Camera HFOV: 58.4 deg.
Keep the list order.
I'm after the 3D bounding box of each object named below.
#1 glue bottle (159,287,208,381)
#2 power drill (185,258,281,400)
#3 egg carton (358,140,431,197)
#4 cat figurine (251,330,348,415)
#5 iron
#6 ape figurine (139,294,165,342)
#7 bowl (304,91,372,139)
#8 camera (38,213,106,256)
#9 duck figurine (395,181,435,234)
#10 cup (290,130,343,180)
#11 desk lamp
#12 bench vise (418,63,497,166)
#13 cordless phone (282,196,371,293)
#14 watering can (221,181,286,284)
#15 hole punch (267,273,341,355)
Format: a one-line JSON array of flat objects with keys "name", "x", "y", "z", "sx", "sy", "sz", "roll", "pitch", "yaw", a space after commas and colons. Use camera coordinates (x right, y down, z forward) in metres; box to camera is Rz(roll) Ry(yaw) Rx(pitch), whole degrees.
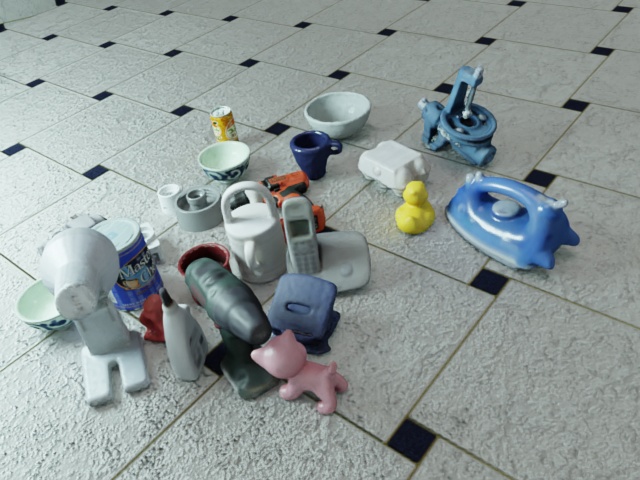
[{"name": "glue bottle", "x": -0.214, "y": 0.135, "z": 0.874, "sx": 0.037, "sy": 0.173, "sz": 0.078, "roll": -1, "pitch": 40, "yaw": 10}, {"name": "power drill", "x": -0.118, "y": 0.131, "z": 0.833, "sx": 0.076, "sy": 0.209, "sz": 0.228, "roll": -29, "pitch": 44, "yaw": -22}, {"name": "egg carton", "x": 0.157, "y": -0.156, "z": 1.230, "sx": 0.107, "sy": 0.069, "sz": 0.149, "roll": -33, "pitch": 45, "yaw": -26}, {"name": "cat figurine", "x": -0.029, "y": 0.181, "z": 0.828, "sx": 0.127, "sy": 0.118, "sz": 0.067, "roll": 10, "pitch": 44, "yaw": 22}, {"name": "iron", "x": 0.327, "y": -0.056, "z": 1.024, "sx": 0.119, "sy": 0.142, "sz": 0.257, "roll": -35, "pitch": 46, "yaw": -27}, {"name": "ape figurine", "x": -0.268, "y": 0.127, "z": 0.957, "sx": 0.076, "sy": 0.092, "sz": 0.077, "roll": -26, "pitch": 43, "yaw": -20}, {"name": "bowl", "x": 0.047, "y": -0.299, "z": 1.416, "sx": 0.167, "sy": 0.075, "sz": 0.167, "roll": -5, "pitch": 40, "yaw": 5}, {"name": "camera", "x": -0.452, "y": 0.017, "z": 1.115, "sx": 0.136, "sy": 0.101, "sz": 0.143, "roll": 26, "pitch": 51, "yaw": 34}, {"name": "duck figurine", "x": 0.184, "y": -0.070, "z": 1.111, "sx": 0.077, "sy": 0.086, "sz": 0.105, "roll": 7, "pitch": 42, "yaw": 19}, {"name": "cup", "x": -0.003, "y": -0.183, "z": 1.273, "sx": 0.117, "sy": 0.095, "sz": 0.092, "roll": 4, "pitch": 41, "yaw": 15}, {"name": "desk lamp", "x": -0.354, "y": 0.110, "z": 0.899, "sx": 0.118, "sy": 0.214, "sz": 0.202, "roll": -20, "pitch": 41, "yaw": -13}, {"name": "bench vise", "x": 0.286, "y": -0.279, "z": 1.235, "sx": 0.206, "sy": 0.220, "sz": 0.122, "roll": 19, "pitch": 48, "yaw": 30}, {"name": "cordless phone", "x": 0.009, "y": 0.003, "z": 0.979, "sx": 0.147, "sy": 0.185, "sz": 0.094, "roll": -9, "pitch": 40, "yaw": 0}, {"name": "watering can", "x": -0.122, "y": -0.028, "z": 1.034, "sx": 0.101, "sy": 0.194, "sz": 0.172, "roll": -20, "pitch": 41, "yaw": -13}, {"name": "hole punch", "x": -0.026, "y": 0.118, "z": 0.923, "sx": 0.108, "sy": 0.091, "sz": 0.101, "roll": 9, "pitch": 43, "yaw": 21}]
